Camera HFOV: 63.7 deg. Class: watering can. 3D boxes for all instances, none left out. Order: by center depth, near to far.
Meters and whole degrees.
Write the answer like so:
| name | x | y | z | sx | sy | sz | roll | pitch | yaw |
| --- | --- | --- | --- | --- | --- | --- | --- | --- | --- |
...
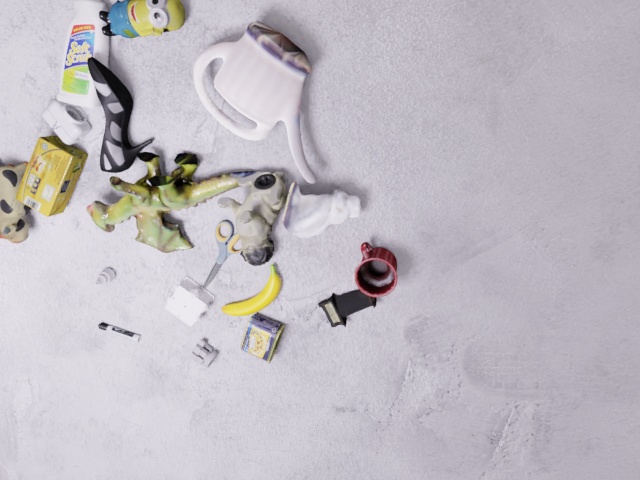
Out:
| name | x | y | z | sx | sy | sz | roll | pitch | yaw |
| --- | --- | --- | --- | --- | --- | --- | --- | --- | --- |
| watering can | -0.095 | -0.291 | 1.051 | 0.347 | 0.105 | 0.221 | 38 | 112 | -2 |

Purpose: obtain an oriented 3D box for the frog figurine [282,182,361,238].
| name | x | y | z | sx | sy | sz | roll | pitch | yaw |
| --- | --- | --- | --- | --- | --- | --- | --- | --- | --- |
| frog figurine | 0.003 | -0.056 | 1.108 | 0.159 | 0.125 | 0.134 | 15 | 146 | -2 |

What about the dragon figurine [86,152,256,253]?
| name | x | y | z | sx | sy | sz | roll | pitch | yaw |
| --- | --- | --- | --- | --- | --- | --- | --- | --- | --- |
| dragon figurine | -0.344 | -0.071 | 1.203 | 0.410 | 0.125 | 0.237 | 4 | 130 | -4 |
